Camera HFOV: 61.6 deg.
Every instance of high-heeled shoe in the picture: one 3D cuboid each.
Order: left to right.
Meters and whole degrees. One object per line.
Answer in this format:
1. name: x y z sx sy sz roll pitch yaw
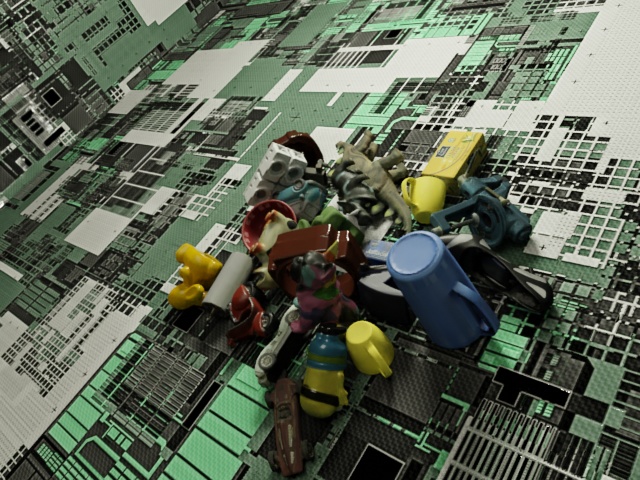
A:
1. high-heeled shoe: 0.329 0.067 1.054 0.249 0.086 0.145 15 32 9

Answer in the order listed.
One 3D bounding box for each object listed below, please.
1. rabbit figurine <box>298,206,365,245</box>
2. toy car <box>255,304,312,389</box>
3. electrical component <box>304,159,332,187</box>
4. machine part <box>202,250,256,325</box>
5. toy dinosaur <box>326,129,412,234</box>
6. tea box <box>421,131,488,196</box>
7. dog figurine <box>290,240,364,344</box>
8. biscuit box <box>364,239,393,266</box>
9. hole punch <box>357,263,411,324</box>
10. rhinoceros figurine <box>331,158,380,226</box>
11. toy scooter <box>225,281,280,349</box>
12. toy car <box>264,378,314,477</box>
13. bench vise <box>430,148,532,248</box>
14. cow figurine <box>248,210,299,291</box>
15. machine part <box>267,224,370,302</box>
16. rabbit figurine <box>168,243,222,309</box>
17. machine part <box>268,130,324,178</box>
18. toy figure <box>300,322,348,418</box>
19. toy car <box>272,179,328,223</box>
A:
1. rabbit figurine: -0.003 -0.004 1.357 0.170 0.121 0.159 -49 37 3
2. toy car: -0.079 0.234 1.190 0.056 0.073 0.202 11 56 35
3. electrical component: -0.003 -0.182 1.551 0.078 0.102 0.045 7 48 25
4. machine part: -0.237 0.117 1.407 0.079 0.079 0.243 2 51 33
5. toy dinosaur: 0.141 -0.156 1.435 0.198 0.105 0.472 -41 42 0
6. tea box: 0.344 -0.198 1.368 0.098 0.068 0.169 13 58 39
7. dog figurine: 0.021 0.107 1.107 0.192 0.219 0.108 18 42 -4
8. biscuit box: 0.193 0.051 1.216 0.203 0.059 0.063 11 56 39
9. hole punch: 0.139 0.117 1.135 0.116 0.142 0.092 -5 50 13
10. rhinoceros figurine: 0.085 -0.117 1.339 0.112 0.073 0.190 -34 54 9
11. toy scooter: -0.182 0.189 1.303 0.135 0.075 0.184 -40 41 2
12. toy car: -0.065 0.364 1.068 0.089 0.053 0.202 -19 40 10
13. bench vise: 0.333 -0.064 1.175 0.241 0.128 0.224 -18 59 -20
14. cow figurine: -0.109 0.036 1.344 0.195 0.127 0.085 -68 12 -17
15. machine part: -0.002 0.065 1.214 0.202 0.200 0.087 -12 46 22
16. rabbit figurine: -0.340 0.121 1.463 0.163 0.121 0.173 34 86 38
17. machine part: -0.077 -0.238 1.598 0.179 0.179 0.056 -29 38 3
18. toy figure: 0.007 0.256 1.058 0.089 0.180 0.082 3 0 -11
19. toy car: -0.059 -0.096 1.495 0.162 0.109 0.103 -19 59 27
